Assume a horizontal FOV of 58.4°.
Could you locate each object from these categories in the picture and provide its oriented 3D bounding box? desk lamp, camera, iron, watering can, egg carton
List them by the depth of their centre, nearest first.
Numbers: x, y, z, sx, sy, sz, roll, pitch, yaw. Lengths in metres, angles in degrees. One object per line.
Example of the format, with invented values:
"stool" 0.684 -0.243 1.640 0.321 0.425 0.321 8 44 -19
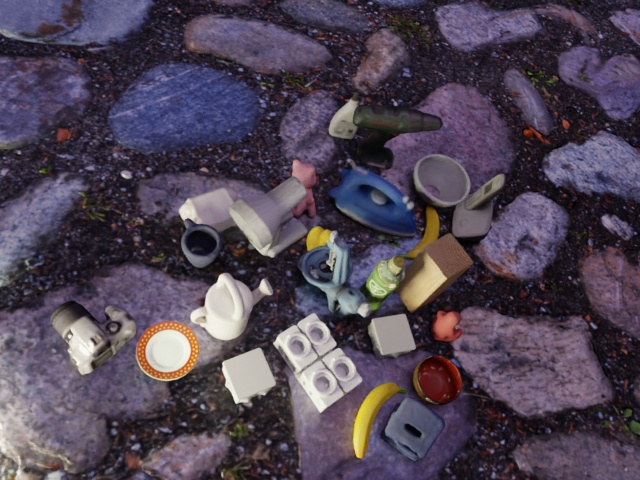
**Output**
"camera" -0.468 0.176 1.167 0.136 0.100 0.143 43 59 9
"watering can" -0.187 0.130 1.219 0.101 0.194 0.173 42 59 9
"desk lamp" -0.113 -0.051 1.329 0.204 0.213 0.118 -36 76 -29
"egg carton" -0.256 -0.065 1.380 0.151 0.069 0.107 -23 71 -26
"iron" 0.159 -0.108 1.482 0.258 0.141 0.119 29 58 1

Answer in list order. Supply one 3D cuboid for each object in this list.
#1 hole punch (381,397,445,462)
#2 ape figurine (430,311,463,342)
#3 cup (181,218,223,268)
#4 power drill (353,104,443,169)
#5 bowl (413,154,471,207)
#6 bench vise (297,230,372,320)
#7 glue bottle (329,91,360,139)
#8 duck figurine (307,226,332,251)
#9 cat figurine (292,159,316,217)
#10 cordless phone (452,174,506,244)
"hole punch" 0.202 0.410 1.238 0.108 0.091 0.101 34 58 4
"ape figurine" 0.311 0.202 1.384 0.076 0.092 0.077 -16 67 -23
"cup" -0.280 0.013 1.315 0.092 0.095 0.117 -29 73 -27
"power drill" 0.189 -0.285 1.548 0.230 0.208 0.075 11 59 -10
"bowl" 0.328 -0.153 1.594 0.168 0.074 0.167 7 60 -12
"bench vise" 0.052 0.072 1.305 0.207 0.219 0.122 32 58 3
"glue bottle" 0.080 -0.347 1.571 0.078 0.173 0.037 10 60 -10
"duck figurine" 0.013 0.005 1.410 0.078 0.086 0.104 -16 67 -23
"cat figurine" -0.037 -0.137 1.455 0.067 0.117 0.127 -4 63 -18
"cordless phone" 0.430 -0.085 1.521 0.094 0.185 0.147 17 59 -6
